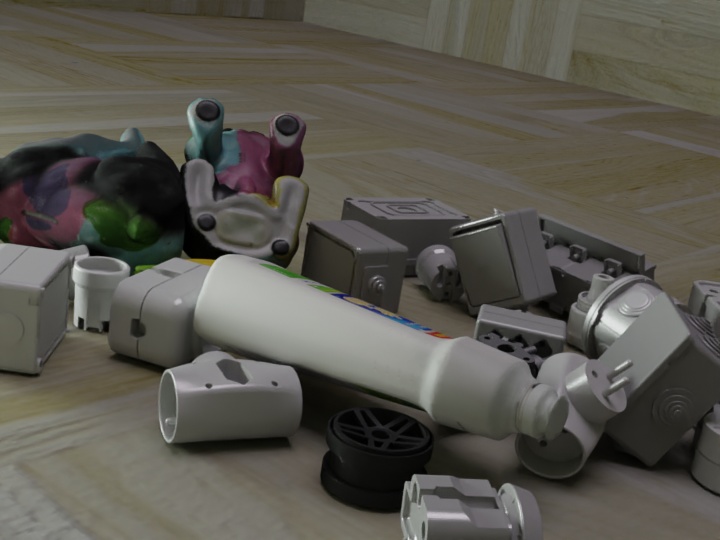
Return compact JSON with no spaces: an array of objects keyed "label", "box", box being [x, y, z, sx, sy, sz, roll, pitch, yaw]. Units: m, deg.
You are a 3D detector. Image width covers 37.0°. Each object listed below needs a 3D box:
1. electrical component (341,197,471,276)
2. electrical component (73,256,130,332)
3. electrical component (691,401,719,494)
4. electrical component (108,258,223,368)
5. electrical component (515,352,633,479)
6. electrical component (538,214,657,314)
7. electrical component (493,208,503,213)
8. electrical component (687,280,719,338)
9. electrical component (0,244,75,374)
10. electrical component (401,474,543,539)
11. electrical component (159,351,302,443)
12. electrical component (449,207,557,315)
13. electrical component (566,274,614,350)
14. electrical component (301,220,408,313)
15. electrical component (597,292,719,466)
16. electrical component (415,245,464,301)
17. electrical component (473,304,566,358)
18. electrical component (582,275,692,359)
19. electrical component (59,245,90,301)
[{"label":"electrical component","box":[0.042,-0.033,1.045,0.113,0.057,0.078,-2,20,-32]},{"label":"electrical component","box":[-0.190,0.018,0.784,0.040,0.046,0.040,8,17,-3]},{"label":"electrical component","box":[0.258,0.092,0.725,0.052,0.073,0.138,13,18,14]},{"label":"electrical component","box":[-0.126,0.030,0.762,0.059,0.053,0.095,14,18,17]},{"label":"electrical component","box":[0.139,0.081,0.671,0.043,0.079,0.077,44,35,-7]},{"label":"electrical component","box":[0.199,0.007,0.974,0.063,0.078,0.121,-25,33,-29]},{"label":"electrical component","box":[0.117,-0.021,1.020,0.040,0.078,0.040,22,11,-4]},{"label":"electrical component","box":[0.310,0.052,0.903,0.054,0.059,0.095,8,17,-3]},{"label":"electrical component","box":[-0.232,0.022,0.724,0.061,0.061,0.096,8,17,-3]},{"label":"electrical component","box":[0.054,0.132,0.523,0.057,0.058,0.078,4,18,-8]},{"label":"electrical component","box":[-0.085,0.074,0.661,0.077,0.043,0.079,1,18,-25]},{"label":"electrical component","box":[0.124,0.000,0.934,0.062,0.096,0.061,-15,-2,40]},{"label":"electrical component","box":[0.197,0.035,0.898,0.043,0.062,0.043,8,17,-2]},{"label":"electrical component","box":[0.000,0.000,0.910,0.061,0.061,0.096,-3,21,-35]},{"label":"electrical component","box":[0.199,0.073,0.720,0.048,0.099,0.099,38,16,-7]},{"label":"electrical component","box":[0.075,0.004,0.977,0.040,0.040,0.046,4,24,-15]},{"label":"electrical component","box":[0.121,0.054,0.823,0.066,0.047,0.076,12,18,8]},{"label":"electrical component","box":[0.217,0.048,0.838,0.080,0.080,0.051,-2,26,-32]},{"label":"electrical component","box":[-0.239,0.005,0.813,0.065,0.044,0.044,-4,21,-23]}]
